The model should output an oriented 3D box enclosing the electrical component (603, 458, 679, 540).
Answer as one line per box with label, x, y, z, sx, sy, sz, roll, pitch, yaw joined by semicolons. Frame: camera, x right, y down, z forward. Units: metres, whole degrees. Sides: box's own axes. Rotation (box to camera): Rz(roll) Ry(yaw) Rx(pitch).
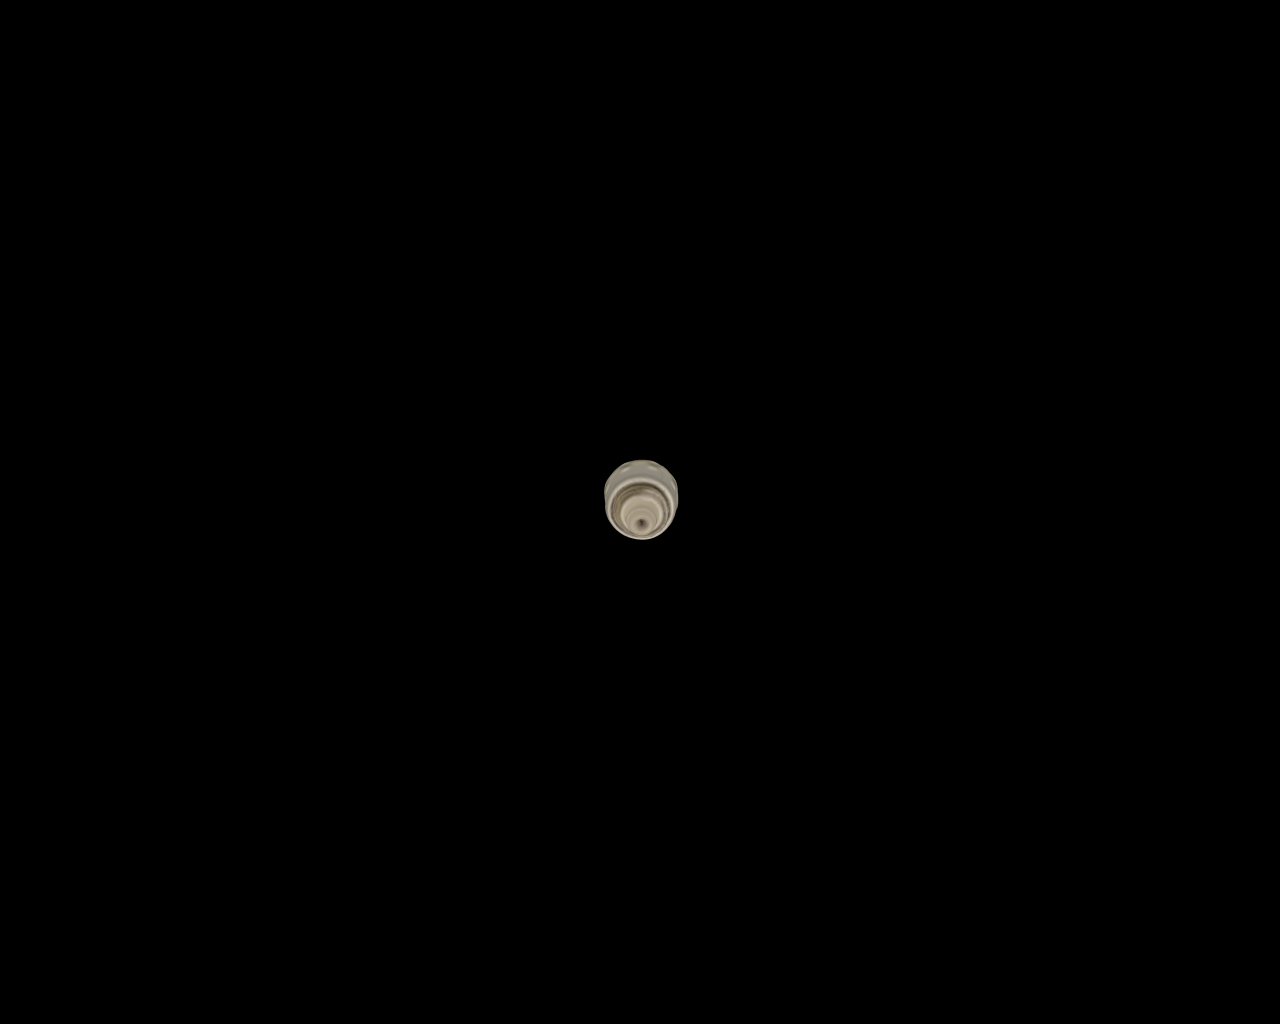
electrical component;0.001;-0.003;0.650;0.048;0.048;0.062;0;20;0
